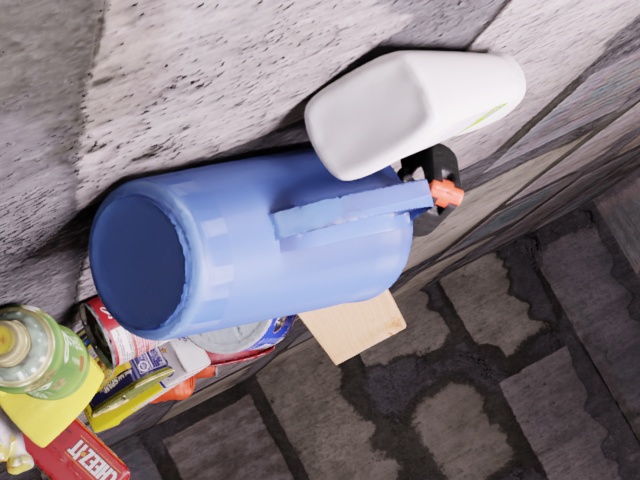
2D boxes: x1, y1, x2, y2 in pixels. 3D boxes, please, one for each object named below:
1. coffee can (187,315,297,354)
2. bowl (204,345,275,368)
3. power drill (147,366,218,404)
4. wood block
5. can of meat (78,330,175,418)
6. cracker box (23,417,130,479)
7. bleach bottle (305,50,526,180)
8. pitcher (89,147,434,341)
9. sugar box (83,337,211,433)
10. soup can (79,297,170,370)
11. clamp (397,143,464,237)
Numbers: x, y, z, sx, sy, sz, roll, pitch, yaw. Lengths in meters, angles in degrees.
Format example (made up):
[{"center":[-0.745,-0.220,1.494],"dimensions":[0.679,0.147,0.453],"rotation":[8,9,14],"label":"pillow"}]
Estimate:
[{"center":[-0.085,0.068,1.131],"dimensions":[0.103,0.103,0.140],"rotation":[-29,172,6],"label":"coffee can"},{"center":[-0.136,0.109,1.264],"dimensions":[0.162,0.055,0.162],"rotation":[-6,-174,0],"label":"bowl"},{"center":[-0.221,0.168,1.343],"dimensions":[0.185,0.057,0.187],"rotation":[-4,-174,16],"label":"power drill"},{"center":[0.011,0.037,1.071],"dimensions":[0.091,0.090,0.206],"rotation":[-29,151,1],"label":"wood block"},{"center":[-0.215,0.126,1.121],"dimensions":[0.102,0.084,0.057],"rotation":[-34,170,31],"label":"can of meat"},{"center":[-0.302,0.245,1.254],"dimensions":[0.072,0.164,0.214],"rotation":[-47,178,-18],"label":"cracker box"},{"center":[0.092,-0.105,0.822],"dimensions":[0.103,0.068,0.250],"rotation":[-27,177,30],"label":"bleach bottle"},{"center":[-0.039,-0.004,0.779],"dimensions":[0.242,0.145,0.149],"rotation":[-12,132,-53],"label":"pitcher"},{"center":[-0.208,0.138,1.187],"dimensions":[0.177,0.093,0.048],"rotation":[-36,170,36],"label":"sugar box"},{"center":[-0.165,0.070,1.002],"dimensions":[0.102,0.068,0.069],"rotation":[-25,171,-25],"label":"soup can"},{"center":[0.076,-0.035,0.899],"dimensions":[0.039,0.120,0.171],"rotation":[12,-168,-9],"label":"clamp"}]
